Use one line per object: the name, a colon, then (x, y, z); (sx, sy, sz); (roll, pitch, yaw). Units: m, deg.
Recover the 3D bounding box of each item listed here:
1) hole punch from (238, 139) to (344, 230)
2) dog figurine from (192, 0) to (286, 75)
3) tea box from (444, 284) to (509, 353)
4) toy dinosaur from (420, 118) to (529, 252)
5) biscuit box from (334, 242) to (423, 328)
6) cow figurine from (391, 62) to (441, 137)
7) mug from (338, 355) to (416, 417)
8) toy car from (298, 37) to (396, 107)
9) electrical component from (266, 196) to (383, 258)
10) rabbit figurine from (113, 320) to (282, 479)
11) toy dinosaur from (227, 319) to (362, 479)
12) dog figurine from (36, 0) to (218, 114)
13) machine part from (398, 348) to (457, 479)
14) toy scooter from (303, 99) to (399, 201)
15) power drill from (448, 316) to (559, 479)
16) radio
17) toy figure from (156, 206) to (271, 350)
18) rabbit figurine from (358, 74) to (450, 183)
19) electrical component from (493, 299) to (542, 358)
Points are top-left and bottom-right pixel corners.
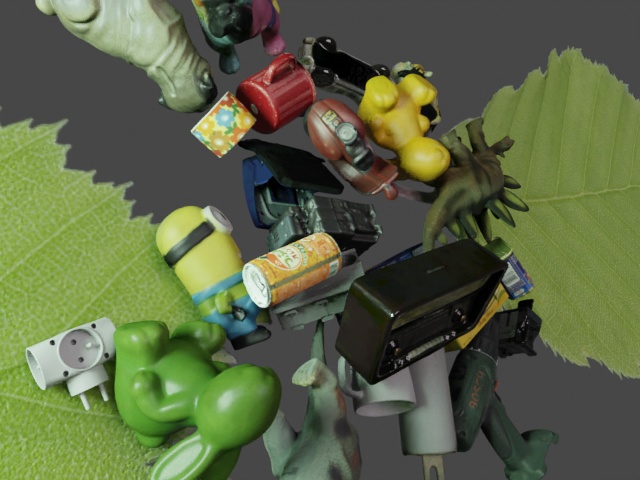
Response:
hole punch: (-0.046, -0.073, 0.743); (0.142, 0.092, 0.116); (3, 38, -35)
dog figurine: (-0.120, -0.323, 0.686); (0.109, 0.219, 0.191); (-14, 78, 5)
tea box: (0.225, 0.100, 0.877); (0.169, 0.068, 0.098); (-34, 93, -40)
toy dinosaur: (0.256, -0.089, 0.928); (0.198, 0.105, 0.471); (50, 47, 6)
biscuit box: (0.103, 0.062, 0.803); (0.202, 0.063, 0.059); (-23, 85, -41)
cow figurine: (0.169, -0.261, 0.964); (0.068, 0.098, 0.167); (7, 68, -28)
mug: (0.070, 0.176, 0.729); (0.109, 0.081, 0.107); (13, 52, -24)
toy car: (0.049, -0.274, 0.906); (0.201, 0.056, 0.073); (15, 70, -31)
electrical component: (-0.001, -0.002, 0.713); (0.134, 0.115, 0.058); (3, 55, -36)
rabbit figurine: (-0.118, 0.156, 0.513); (0.121, 0.170, 0.159); (28, 69, -52)
toy dinosaur: (-0.016, 0.275, 0.599); (0.192, 0.131, 0.405); (58, 42, -22)
dog figurine: (-0.232, -0.236, 0.665); (0.121, 0.172, 0.190); (-82, 159, -68)
machine part: (0.146, 0.214, 0.765); (0.079, 0.079, 0.243); (10, 67, -34)
toy scooter: (0.054, -0.119, 0.773); (0.183, 0.075, 0.135); (49, 1, -42)
power drill: (0.286, 0.261, 0.851); (0.207, 0.086, 0.232); (53, 51, -13)
radio: (0.131, 0.087, 0.688); (0.229, 0.131, 0.073); (-15, 43, -36)
toy figure: (-0.123, 0.043, 0.630); (0.089, 0.082, 0.180); (-23, 89, -40)
rabbit figurine: (0.130, -0.155, 0.852); (0.122, 0.162, 0.173); (-13, 58, -41)
electrical component: (0.348, 0.147, 0.947); (0.047, 0.075, 0.119); (38, 59, -23)
